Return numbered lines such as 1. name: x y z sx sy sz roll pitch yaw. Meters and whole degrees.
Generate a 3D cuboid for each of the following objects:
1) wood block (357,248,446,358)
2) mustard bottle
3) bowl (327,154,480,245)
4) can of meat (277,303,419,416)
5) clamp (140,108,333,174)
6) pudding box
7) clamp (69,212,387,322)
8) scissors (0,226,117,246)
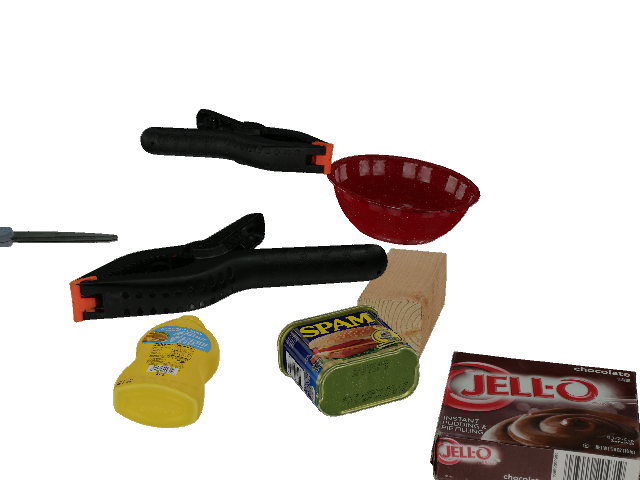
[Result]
1. wood block: 0.122 0.090 1.556 0.091 0.090 0.205 6 21 15
2. mustard bottle: -0.167 0.139 1.227 0.096 0.058 0.191 6 25 4
3. bowl: 0.083 -0.038 1.118 0.162 0.055 0.162 6 23 -3
4. can of meat: 0.025 0.105 0.932 0.102 0.057 0.084 -12 26 -21
5. clamp: -0.075 -0.088 0.978 0.172 0.039 0.120 13 26 28
6. pudding box: 0.126 0.106 0.618 0.113 0.039 0.090 7 27 11
7. clamp: -0.069 0.020 0.740 0.209 0.036 0.165 -16 19 -41
8. scissors: -0.278 0.003 0.879 0.202 0.016 0.096 7 24 6
